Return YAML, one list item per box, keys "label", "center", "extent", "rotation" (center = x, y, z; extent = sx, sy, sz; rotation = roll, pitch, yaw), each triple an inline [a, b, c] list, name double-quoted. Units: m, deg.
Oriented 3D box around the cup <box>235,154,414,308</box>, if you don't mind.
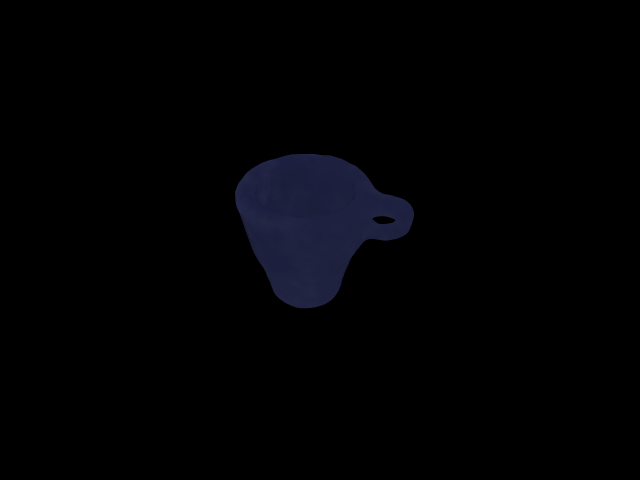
- label: "cup"
  center: [0.004, 0.001, 0.400]
  extent: [0.117, 0.095, 0.092]
  rotation: [7, 39, 9]
